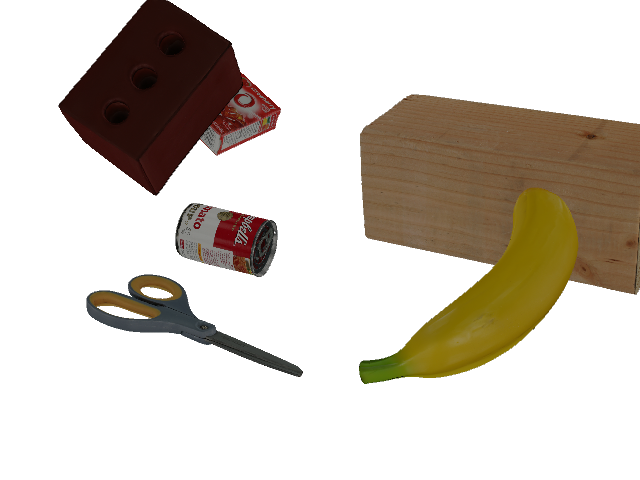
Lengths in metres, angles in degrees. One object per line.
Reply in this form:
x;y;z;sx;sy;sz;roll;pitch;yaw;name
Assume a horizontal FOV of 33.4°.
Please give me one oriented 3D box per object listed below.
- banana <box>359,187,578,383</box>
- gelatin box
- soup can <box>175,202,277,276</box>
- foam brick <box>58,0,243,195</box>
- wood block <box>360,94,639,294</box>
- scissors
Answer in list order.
0.099;0.018;0.572;0.070;0.037;0.197;13;35;34;banana
-0.093;-0.127;0.988;0.073;0.089;0.030;-29;-27;-35;gelatin box
-0.110;-0.002;1.248;0.102;0.068;0.068;14;4;19;soup can
-0.085;-0.074;0.544;0.053;0.078;0.051;34;-10;11;foam brick
0.140;-0.040;0.771;0.206;0.090;0.090;12;32;29;wood block
-0.100;0.068;0.914;0.202;0.016;0.096;13;26;10;scissors
